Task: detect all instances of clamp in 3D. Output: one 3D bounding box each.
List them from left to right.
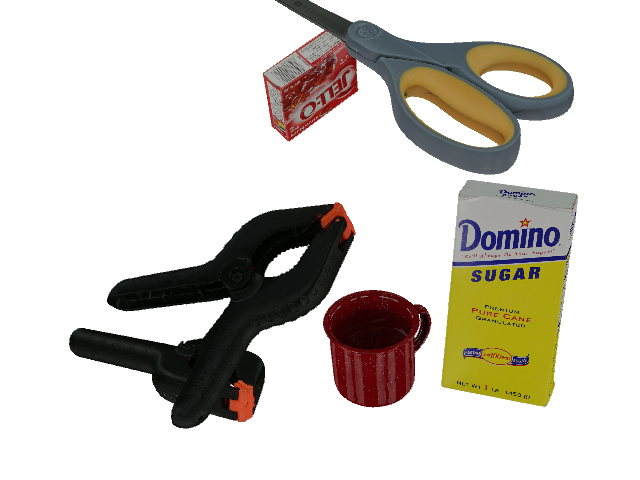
[{"bbox_3d":[-0.101,0.102,0.920,0.164,0.036,0.210,-9,17,-35],"label":"clamp"},{"bbox_3d":[-0.049,0.041,0.687,0.171,0.120,0.039,-29,-28,5],"label":"clamp"}]

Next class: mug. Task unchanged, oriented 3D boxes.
[{"bbox_3d":[0.061,0.104,1.055,0.117,0.081,0.093,-27,42,-27],"label":"mug"}]

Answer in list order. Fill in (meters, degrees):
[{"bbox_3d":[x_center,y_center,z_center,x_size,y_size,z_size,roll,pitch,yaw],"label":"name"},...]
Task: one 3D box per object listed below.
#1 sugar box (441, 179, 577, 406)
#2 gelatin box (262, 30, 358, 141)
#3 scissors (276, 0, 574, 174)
[{"bbox_3d":[0.154,0.044,0.879,0.093,0.176,0.048,8,24,17],"label":"sugar box"},{"bbox_3d":[-0.007,-0.142,0.962,0.089,0.030,0.073,-37,-28,-18],"label":"gelatin box"},{"bbox_3d":[0.043,-0.099,0.526,0.096,0.016,0.202,-19,47,-21],"label":"scissors"}]
